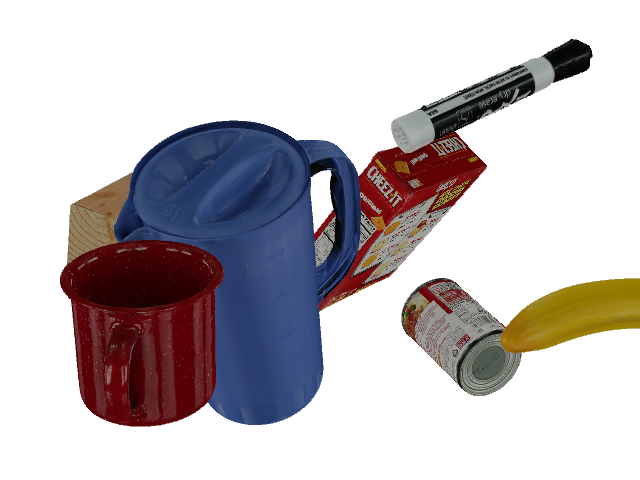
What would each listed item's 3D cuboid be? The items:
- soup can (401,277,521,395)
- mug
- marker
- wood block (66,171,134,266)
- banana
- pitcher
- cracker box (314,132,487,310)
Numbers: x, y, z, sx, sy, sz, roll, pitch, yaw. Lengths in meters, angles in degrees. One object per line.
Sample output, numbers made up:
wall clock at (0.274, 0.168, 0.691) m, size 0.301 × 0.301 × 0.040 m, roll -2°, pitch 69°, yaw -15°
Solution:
soup can at (0.128, 0.087, 0.974) m, size 0.068 × 0.068 × 0.102 m, roll 0°, pitch 25°, yaw -28°
mug at (-0.103, 0.060, 0.617) m, size 0.093 × 0.081 × 0.117 m, roll 2°, pitch 24°, yaw 1°
marker at (0.093, -0.078, 0.562) m, size 0.121 × 0.020 × 0.020 m, roll -26°, pitch 8°, yaw -16°
wood block at (-0.156, -0.017, 1.077) m, size 0.090 × 0.091 × 0.205 m, roll 20°, pitch 28°, yaw 18°
banana at (0.225, 0.056, 0.777) m, size 0.197 × 0.037 × 0.069 m, roll 2°, pitch 35°, yaw -3°
pitcher at (-0.052, 0.032, 0.851) m, size 0.149 × 0.243 × 0.145 m, roll 9°, pitch 47°, yaw 17°
cracker box at (0.073, -0.024, 1.246) m, size 0.163 × 0.072 × 0.214 m, roll -22°, pitch -24°, yaw -49°
